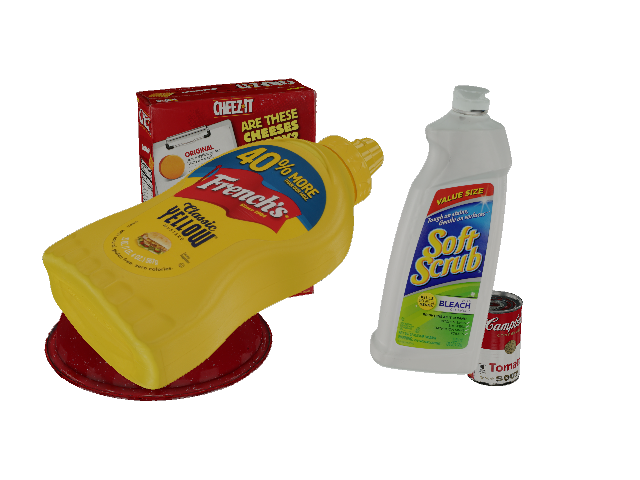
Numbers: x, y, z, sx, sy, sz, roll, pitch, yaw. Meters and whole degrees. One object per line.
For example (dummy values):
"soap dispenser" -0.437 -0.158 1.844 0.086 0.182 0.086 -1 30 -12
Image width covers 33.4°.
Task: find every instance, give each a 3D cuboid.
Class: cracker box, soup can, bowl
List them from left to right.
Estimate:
"bowl" -0.114 0.048 0.756 0.162 0.055 0.162 2 24 -1
"cracker box" -0.091 -0.044 1.046 0.164 0.214 0.072 -8 22 -21
"soup can" 0.216 0.122 1.333 0.068 0.102 0.068 -1 18 0

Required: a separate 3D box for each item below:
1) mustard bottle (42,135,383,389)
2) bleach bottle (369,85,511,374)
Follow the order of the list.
"mustard bottle" -0.040 -0.005 0.560 0.191 0.058 0.096 -32 48 -29
"bleach bottle" 0.107 -0.010 0.934 0.102 0.251 0.068 6 19 0
